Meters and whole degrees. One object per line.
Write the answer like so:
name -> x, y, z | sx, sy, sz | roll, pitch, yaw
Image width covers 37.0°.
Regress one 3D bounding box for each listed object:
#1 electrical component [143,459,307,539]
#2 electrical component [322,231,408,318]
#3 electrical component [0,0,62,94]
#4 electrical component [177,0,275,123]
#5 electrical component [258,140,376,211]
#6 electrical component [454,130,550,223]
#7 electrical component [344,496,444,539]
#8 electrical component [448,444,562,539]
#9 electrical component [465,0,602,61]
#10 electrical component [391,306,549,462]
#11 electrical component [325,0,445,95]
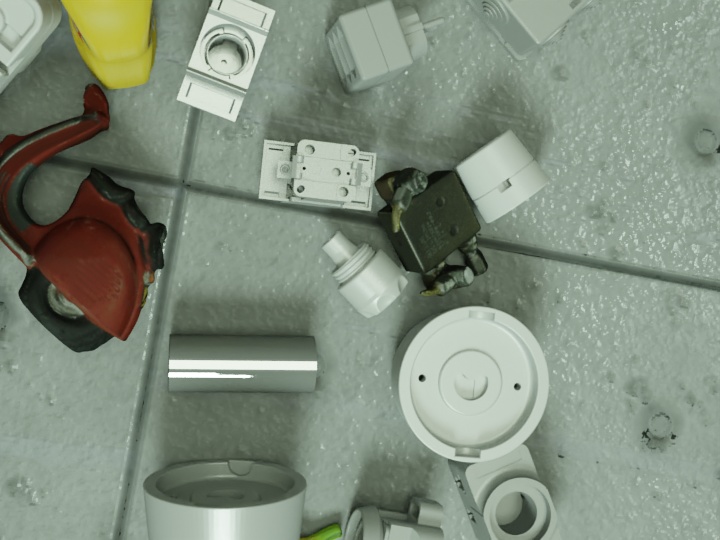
electrical component -> -0.090, 0.170, 0.718 | 0.108, 0.108, 0.060 | 0, 96, -11
electrical component -> 0.000, 0.000, 0.764 | 0.043, 0.043, 0.062 | -45, 97, -8
electrical component -> -0.244, -0.152, 0.702 | 0.054, 0.059, 0.095 | 42, 103, -12
electrical component -> -0.092, -0.144, 0.736 | 0.042, 0.064, 0.081 | 21, 86, -9
electrical component -> -0.028, -0.067, 0.749 | 0.081, 0.064, 0.042 | 5, 88, -10
electrical component -> 0.101, -0.069, 0.778 | 0.055, 0.055, 0.047 | -36, 93, -9
electrical component -> 0.021, 0.199, 0.762 | 0.057, 0.058, 0.078 | 13, 88, -13
electrical component -> 0.107, 0.172, 0.779 | 0.050, 0.056, 0.089 | -22, 94, -10
electrical component -> 0.126, -0.217, 0.785 | 0.100, 0.048, 0.099 | -43, 97, -8
electrical component -> 0.074, 0.079, 0.769 | 0.108, 0.060, 0.108 | 0, 90, -11
electrical component -> 0.023, -0.162, 0.756 | 0.077, 0.066, 0.047 | -21, 94, -10
